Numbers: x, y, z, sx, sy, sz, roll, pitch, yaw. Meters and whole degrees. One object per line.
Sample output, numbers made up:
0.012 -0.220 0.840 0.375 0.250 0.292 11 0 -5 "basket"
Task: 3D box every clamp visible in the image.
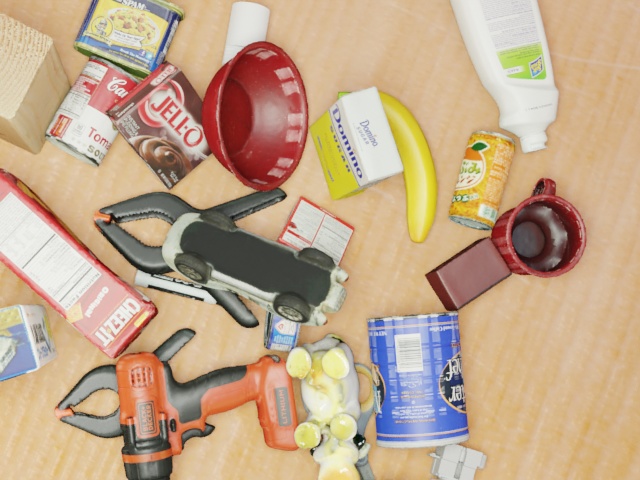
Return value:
-0.197 0.178 1.159 0.171 0.039 0.120 -20 85 -11 "clamp"
-0.146 0.009 1.173 0.210 0.036 0.164 6 71 -6 "clamp"

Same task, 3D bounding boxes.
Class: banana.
0.094 -0.096 1.226 0.070 0.037 0.198 -28 88 8 "banana"

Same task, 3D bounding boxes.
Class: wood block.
-0.319 -0.159 1.083 0.091 0.206 0.090 26 82 -6 "wood block"

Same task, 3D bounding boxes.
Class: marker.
-0.145 0.056 1.185 0.121 0.020 0.020 15 83 -7 "marker"

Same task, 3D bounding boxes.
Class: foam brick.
0.168 0.039 1.216 0.078 0.053 0.051 -33 91 -11 "foam brick"

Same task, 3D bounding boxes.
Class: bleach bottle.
0.213 -0.223 1.239 0.102 0.068 0.251 -14 90 -9 "bleach bottle"

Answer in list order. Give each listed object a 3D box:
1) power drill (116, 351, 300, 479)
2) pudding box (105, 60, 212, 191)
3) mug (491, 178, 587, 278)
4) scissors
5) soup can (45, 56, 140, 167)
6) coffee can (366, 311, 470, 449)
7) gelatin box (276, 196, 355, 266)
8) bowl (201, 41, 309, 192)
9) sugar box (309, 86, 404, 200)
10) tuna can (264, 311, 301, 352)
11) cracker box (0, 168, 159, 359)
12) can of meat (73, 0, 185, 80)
-0.118 0.201 1.131 0.187 0.057 0.184 -6 91 -20 "power drill"
-0.165 -0.124 1.158 0.090 0.039 0.113 -42 135 -9 "pudding box"
0.246 -0.013 1.216 0.093 0.081 0.117 9 84 -8 "mug"
0.055 0.226 1.202 0.096 0.016 0.202 -36 91 -9 "scissors"
-0.245 -0.139 1.161 0.068 0.068 0.102 29 82 -5 "soup can"
0.107 0.152 1.172 0.102 0.103 0.140 -4 86 -9 "coffee can"
-0.008 0.002 1.181 0.073 0.030 0.089 30 40 -5 "gelatin box"
-0.080 -0.135 1.167 0.055 0.161 0.162 5 83 35 "bowl"
0.035 -0.099 1.144 0.048 0.176 0.093 -18 89 -9 "sugar box"
-0.039 0.079 1.165 0.033 0.086 0.086 8 84 -6 "tuna can"
-0.265 0.025 1.098 0.213 0.164 0.072 42 83 -3 "cracker box"
-0.212 -0.232 1.181 0.102 0.057 0.084 22 85 -6 "can of meat"
